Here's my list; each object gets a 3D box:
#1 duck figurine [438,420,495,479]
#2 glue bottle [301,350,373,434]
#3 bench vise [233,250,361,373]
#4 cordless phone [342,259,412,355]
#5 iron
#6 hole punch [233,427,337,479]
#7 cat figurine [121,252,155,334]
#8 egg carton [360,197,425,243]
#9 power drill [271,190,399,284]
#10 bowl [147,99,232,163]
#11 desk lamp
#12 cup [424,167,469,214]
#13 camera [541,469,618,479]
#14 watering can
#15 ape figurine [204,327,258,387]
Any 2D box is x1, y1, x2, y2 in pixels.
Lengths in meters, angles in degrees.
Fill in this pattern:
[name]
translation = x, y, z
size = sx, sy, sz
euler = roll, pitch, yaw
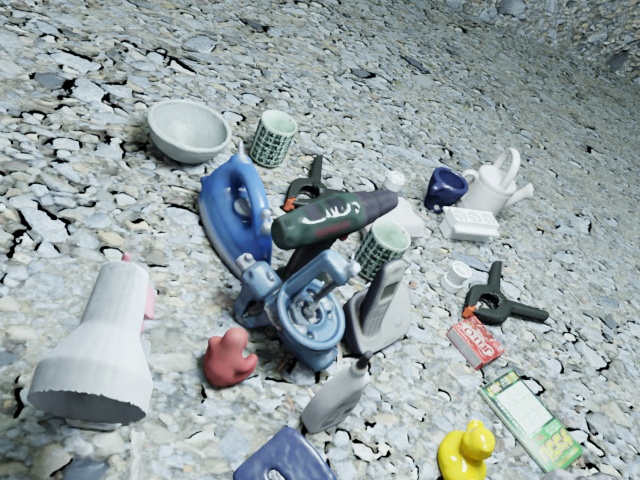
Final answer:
[duck figurine]
translation = 0.226, 0.318, 0.852
size = 0.077, 0.086, 0.104
euler = 23, 39, -5
[glue bottle]
translation = 0.035, 0.205, 0.795
size = 0.078, 0.173, 0.037
euler = -10, 52, -37
[bench vise]
translation = -0.039, 0.081, 0.850
size = 0.207, 0.219, 0.121
euler = 26, 39, -2
[cordless phone]
translation = 0.116, 0.096, 0.951
size = 0.148, 0.185, 0.094
euler = -21, 59, -43
[iron]
translation = -0.125, -0.049, 1.004
size = 0.119, 0.141, 0.257
euler = -3, 48, -32
[hole punch]
translation = -0.046, 0.306, 0.704
size = 0.108, 0.091, 0.101
euler = 44, 42, 19
[cat figurine]
translation = -0.269, 0.076, 0.805
size = 0.067, 0.117, 0.127
euler = 3, 45, -27
[egg carton]
translation = 0.143, -0.038, 1.203
size = 0.151, 0.069, 0.107
euler = -5, 49, -33
[power drill]
translation = 0.009, 0.003, 0.971
size = 0.230, 0.208, 0.075
euler = -11, 53, -37
[bowl]
translation = -0.266, -0.205, 1.146
size = 0.168, 0.074, 0.167
euler = 16, 41, -14
[desk lamp]
translation = -0.253, 0.139, 0.669
size = 0.118, 0.213, 0.203
euler = 14, 41, -16
[cup]
translation = 0.278, -0.105, 1.334
size = 0.091, 0.095, 0.118
euler = 45, 42, 20
[camera]
translation = 0.399, 0.416, 0.832
size = 0.143, 0.100, 0.137
euler = 17, 40, -13
[watering can]
translation = 0.423, -0.133, 1.369
size = 0.173, 0.194, 0.100
euler = 4, 45, -27
[ape figurine]
translation = -0.126, 0.160, 0.816
size = 0.077, 0.092, 0.076
euler = 39, 41, 14
